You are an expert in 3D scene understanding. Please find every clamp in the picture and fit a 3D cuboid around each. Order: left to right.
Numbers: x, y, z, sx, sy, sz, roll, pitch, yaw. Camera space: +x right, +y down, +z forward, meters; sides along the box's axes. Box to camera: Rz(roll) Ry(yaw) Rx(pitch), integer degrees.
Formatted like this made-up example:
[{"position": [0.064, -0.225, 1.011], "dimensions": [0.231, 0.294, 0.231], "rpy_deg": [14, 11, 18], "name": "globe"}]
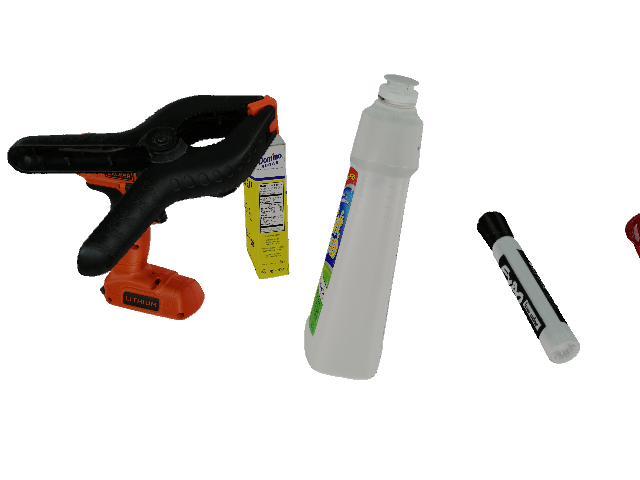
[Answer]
[{"position": [-0.109, -0.054, 0.675], "dimensions": [0.171, 0.120, 0.039], "rpy_deg": [-32, -28, -28], "name": "clamp"}]

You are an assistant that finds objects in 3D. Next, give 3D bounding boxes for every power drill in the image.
[{"position": [-0.161, -0.015, 1.080], "dimensions": [0.185, 0.188, 0.057], "rpy_deg": [12, 30, 22], "name": "power drill"}]

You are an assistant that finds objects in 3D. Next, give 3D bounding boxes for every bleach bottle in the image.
[{"position": [0.041, -0.015, 0.890], "dimensions": [0.068, 0.251, 0.102], "rpy_deg": [10, 21, -4], "name": "bleach bottle"}]

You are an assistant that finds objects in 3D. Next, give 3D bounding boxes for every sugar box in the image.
[{"position": [-0.070, -0.051, 1.329], "dimensions": [0.048, 0.176, 0.093], "rpy_deg": [-9, 25, -12], "name": "sugar box"}]

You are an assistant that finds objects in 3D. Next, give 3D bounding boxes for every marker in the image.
[{"position": [0.121, 0.024, 0.637], "dimensions": [0.020, 0.020, 0.121], "rpy_deg": [0, 40, -18], "name": "marker"}]

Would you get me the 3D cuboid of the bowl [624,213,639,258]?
[{"position": [0.397, 0.015, 1.101], "dimensions": [0.162, 0.055, 0.162], "rpy_deg": [-4, 23, 1], "name": "bowl"}]
